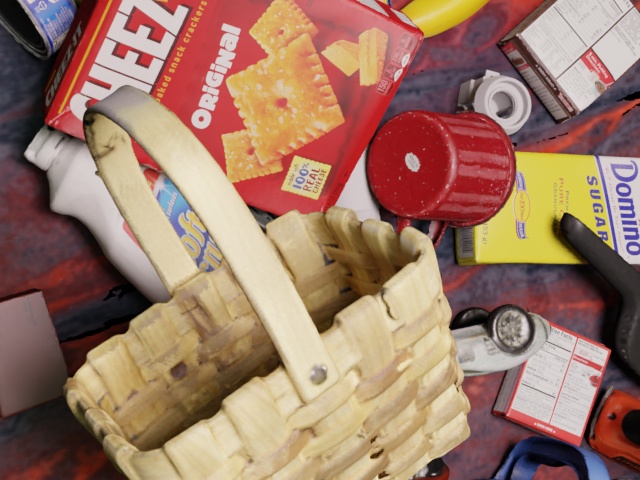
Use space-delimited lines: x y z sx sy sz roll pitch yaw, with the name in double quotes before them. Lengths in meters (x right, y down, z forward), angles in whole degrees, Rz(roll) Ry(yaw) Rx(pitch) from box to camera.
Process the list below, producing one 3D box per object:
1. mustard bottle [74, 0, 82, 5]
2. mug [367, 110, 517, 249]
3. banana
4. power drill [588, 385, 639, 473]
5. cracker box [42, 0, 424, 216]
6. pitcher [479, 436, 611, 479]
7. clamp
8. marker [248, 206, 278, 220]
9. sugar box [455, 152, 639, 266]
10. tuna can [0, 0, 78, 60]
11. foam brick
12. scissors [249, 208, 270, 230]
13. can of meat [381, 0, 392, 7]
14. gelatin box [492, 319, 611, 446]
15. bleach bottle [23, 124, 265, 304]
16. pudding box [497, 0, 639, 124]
"mustard bottle" -0.106 -0.168 0.786 0.191 0.096 0.058 43 -7 -12
"mug" 0.086 -0.045 0.817 0.093 0.117 0.081 27 17 36
"banana" 0.127 -0.234 0.882 0.069 0.197 0.037 28 -13 3
"power drill" 0.316 0.172 0.844 0.184 0.057 0.188 31 -13 -13
"cracker box" -0.059 -0.119 0.732 0.213 0.164 0.072 21 19 -24
"pitcher" 0.166 0.236 0.761 0.144 0.149 0.243 -23 -2 -17
"clamp" 0.274 0.045 0.883 0.164 0.210 0.036 -10 22 -13
"marker" -0.065 -0.048 0.815 0.121 0.020 0.020 44 -11 -12
"sugar box" 0.199 -0.025 0.889 0.176 0.093 0.048 0 -2 -17
"tuna can" -0.205 -0.169 0.739 0.033 0.086 0.086 -44 16 -17
"foam brick" -0.209 0.077 0.744 0.053 0.078 0.051 -17 3 -20
"scissors" -0.005 0.001 0.792 0.202 0.016 0.096 39 26 4
"can of meat" 0.008 -0.170 0.826 0.102 0.084 0.057 -10 3 -18
"gelatin box" 0.193 0.117 0.888 0.073 0.089 0.030 24 -10 -15
"bleach bottle" -0.107 0.008 0.777 0.250 0.102 0.068 36 -16 -12
"pudding box" 0.221 -0.169 0.907 0.113 0.090 0.039 -42 7 -18
